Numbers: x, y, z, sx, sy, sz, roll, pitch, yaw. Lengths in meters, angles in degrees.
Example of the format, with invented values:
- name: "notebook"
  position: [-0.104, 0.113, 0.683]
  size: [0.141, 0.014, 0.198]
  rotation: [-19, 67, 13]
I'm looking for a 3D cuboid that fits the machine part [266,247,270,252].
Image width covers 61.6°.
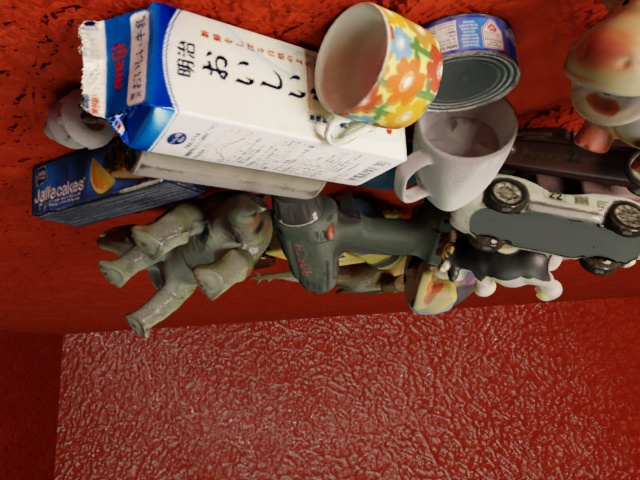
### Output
- name: "machine part"
  position: [-0.115, -0.013, 0.791]
  size: [0.039, 0.084, 0.139]
  rotation: [-35, -169, -24]

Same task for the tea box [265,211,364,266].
- name: "tea box"
  position: [-0.002, -0.003, 0.846]
  size: [0.098, 0.068, 0.169]
  rotation: [-10, 164, 30]

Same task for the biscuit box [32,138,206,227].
- name: "biscuit box"
  position: [-0.216, -0.062, 0.563]
  size: [0.203, 0.059, 0.062]
  rotation: [-10, 166, 28]

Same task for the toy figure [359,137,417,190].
- name: "toy figure"
  position: [0.101, -0.078, 0.563]
  size: [0.154, 0.064, 0.057]
  rotation: [-1, 128, -27]

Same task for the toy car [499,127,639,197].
- name: "toy car"
  position: [0.236, -0.080, 0.513]
  size: [0.202, 0.053, 0.089]
  rotation: [16, -171, 31]

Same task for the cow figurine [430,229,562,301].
- name: "cow figurine"
  position: [0.203, 0.025, 0.660]
  size: [0.168, 0.068, 0.098]
  rotation: [1, 158, 36]

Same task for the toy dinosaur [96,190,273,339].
- name: "toy dinosaur"
  position: [-0.132, 0.000, 0.631]
  size: [0.405, 0.131, 0.192]
  rotation: [-18, -158, 42]

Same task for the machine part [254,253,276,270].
- name: "machine part"
  position: [-0.163, 0.020, 0.939]
  size: [0.179, 0.056, 0.179]
  rotation: [-2, 168, -1]

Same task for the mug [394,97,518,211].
- name: "mug"
  position: [0.114, -0.066, 0.477]
  size: [0.109, 0.081, 0.107]
  rotation: [-38, 155, -13]

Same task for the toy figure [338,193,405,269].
- name: "toy figure"
  position: [0.066, -0.009, 0.782]
  size: [0.082, 0.089, 0.180]
  rotation: [-3, 169, 28]

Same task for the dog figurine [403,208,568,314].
- name: "dog figurine"
  position: [0.245, 0.027, 0.796]
  size: [0.219, 0.191, 0.108]
  rotation: [5, -166, -1]

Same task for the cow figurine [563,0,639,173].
- name: "cow figurine"
  position: [0.228, -0.110, 0.351]
  size: [0.195, 0.127, 0.086]
  rotation: [-10, -146, -38]

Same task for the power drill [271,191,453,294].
- name: "power drill"
  position: [0.048, -0.023, 0.636]
  size: [0.207, 0.086, 0.231]
  rotation: [-7, 139, -7]

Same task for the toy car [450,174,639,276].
- name: "toy car"
  position: [0.235, -0.018, 0.544]
  size: [0.202, 0.056, 0.073]
  rotation: [11, 138, 6]

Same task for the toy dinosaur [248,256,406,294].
- name: "toy dinosaur"
  position: [0.101, 0.061, 1.049]
  size: [0.471, 0.105, 0.199]
  rotation: [4, 166, -33]

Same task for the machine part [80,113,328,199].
- name: "machine part"
  position: [-0.077, -0.082, 0.468]
  size: [0.243, 0.079, 0.079]
  rotation: [5, 165, -30]

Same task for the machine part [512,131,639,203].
- name: "machine part"
  position: [0.314, -0.053, 0.653]
  size: [0.201, 0.087, 0.201]
  rotation: [-1, 167, -11]
